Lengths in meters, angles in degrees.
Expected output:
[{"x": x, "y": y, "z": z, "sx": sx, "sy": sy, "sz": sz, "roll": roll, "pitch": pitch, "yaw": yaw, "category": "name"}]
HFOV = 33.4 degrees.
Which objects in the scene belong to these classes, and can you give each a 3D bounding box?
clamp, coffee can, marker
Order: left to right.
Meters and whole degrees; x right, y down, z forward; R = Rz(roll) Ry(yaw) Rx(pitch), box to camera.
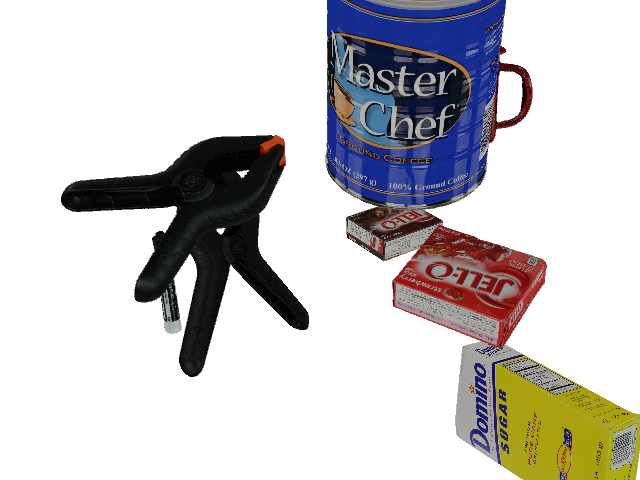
[{"x": -0.171, "y": 0.046, "z": 1.189, "sx": 0.020, "sy": 0.121, "sz": 0.020, "roll": -4, "pitch": 23, "yaw": 1, "category": "marker"}, {"x": -0.106, "y": -0.036, "z": 0.802, "sx": 0.171, "sy": 0.120, "sz": 0.039, "roll": -37, "pitch": -22, "yaw": -28, "category": "clamp"}, {"x": -0.082, "y": 0.012, "z": 1.016, "sx": 0.036, "sy": 0.210, "sz": 0.164, "roll": -8, "pitch": 0, "yaw": 42, "category": "clamp"}, {"x": 0.054, "y": -0.104, "z": 0.627, "sx": 0.103, "sy": 0.140, "sz": 0.103, "roll": 0, "pitch": 41, "yaw": 0, "category": "coffee can"}]

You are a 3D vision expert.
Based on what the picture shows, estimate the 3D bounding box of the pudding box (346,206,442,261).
[{"x": 0.107, "y": -0.017, "z": 1.550, "sx": 0.113, "sy": 0.039, "sz": 0.090, "roll": -21, "pitch": 35, "yaw": -30, "category": "pudding box"}]

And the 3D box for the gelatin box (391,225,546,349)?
[{"x": 0.107, "y": 0.031, "z": 0.768, "sx": 0.089, "sy": 0.030, "sz": 0.073, "roll": 20, "pitch": 45, "yaw": 25, "category": "gelatin box"}]

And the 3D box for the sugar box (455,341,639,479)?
[{"x": 0.187, "y": 0.158, "z": 0.904, "sx": 0.048, "sy": 0.093, "sz": 0.176, "roll": -11, "pitch": 22, "yaw": -34, "category": "sugar box"}]

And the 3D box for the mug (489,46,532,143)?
[{"x": 0.125, "y": -0.126, "z": 0.925, "sx": 0.117, "sy": 0.081, "sz": 0.093, "roll": 3, "pitch": 19, "yaw": 12, "category": "mug"}]
